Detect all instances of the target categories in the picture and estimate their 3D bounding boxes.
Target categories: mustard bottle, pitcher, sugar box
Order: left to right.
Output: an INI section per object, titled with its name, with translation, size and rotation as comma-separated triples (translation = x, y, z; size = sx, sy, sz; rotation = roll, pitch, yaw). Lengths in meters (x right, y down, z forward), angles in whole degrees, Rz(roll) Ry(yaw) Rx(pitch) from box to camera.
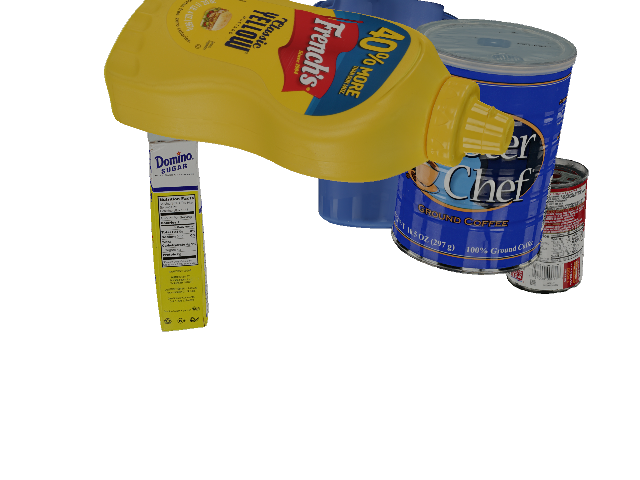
[sugar box]
translation = -0.124, -0.020, 0.915
size = 0.048, 0.176, 0.093
rotation = -6, 26, -8
[mustard bottle]
translation = -0.001, -0.074, 0.516
size = 0.192, 0.058, 0.096
rotation = 18, 49, 19
[pitcher]
translation = 0.068, -0.139, 1.147
size = 0.149, 0.243, 0.144
rotation = 7, 10, 25

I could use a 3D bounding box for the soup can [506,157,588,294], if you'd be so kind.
[soup can]
translation = 0.195, -0.013, 0.925
size = 0.068, 0.102, 0.068
rotation = -3, 24, 1

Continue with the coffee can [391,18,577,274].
[coffee can]
translation = 0.104, -0.063, 0.696
size = 0.103, 0.140, 0.103
rotation = 3, 26, -2
